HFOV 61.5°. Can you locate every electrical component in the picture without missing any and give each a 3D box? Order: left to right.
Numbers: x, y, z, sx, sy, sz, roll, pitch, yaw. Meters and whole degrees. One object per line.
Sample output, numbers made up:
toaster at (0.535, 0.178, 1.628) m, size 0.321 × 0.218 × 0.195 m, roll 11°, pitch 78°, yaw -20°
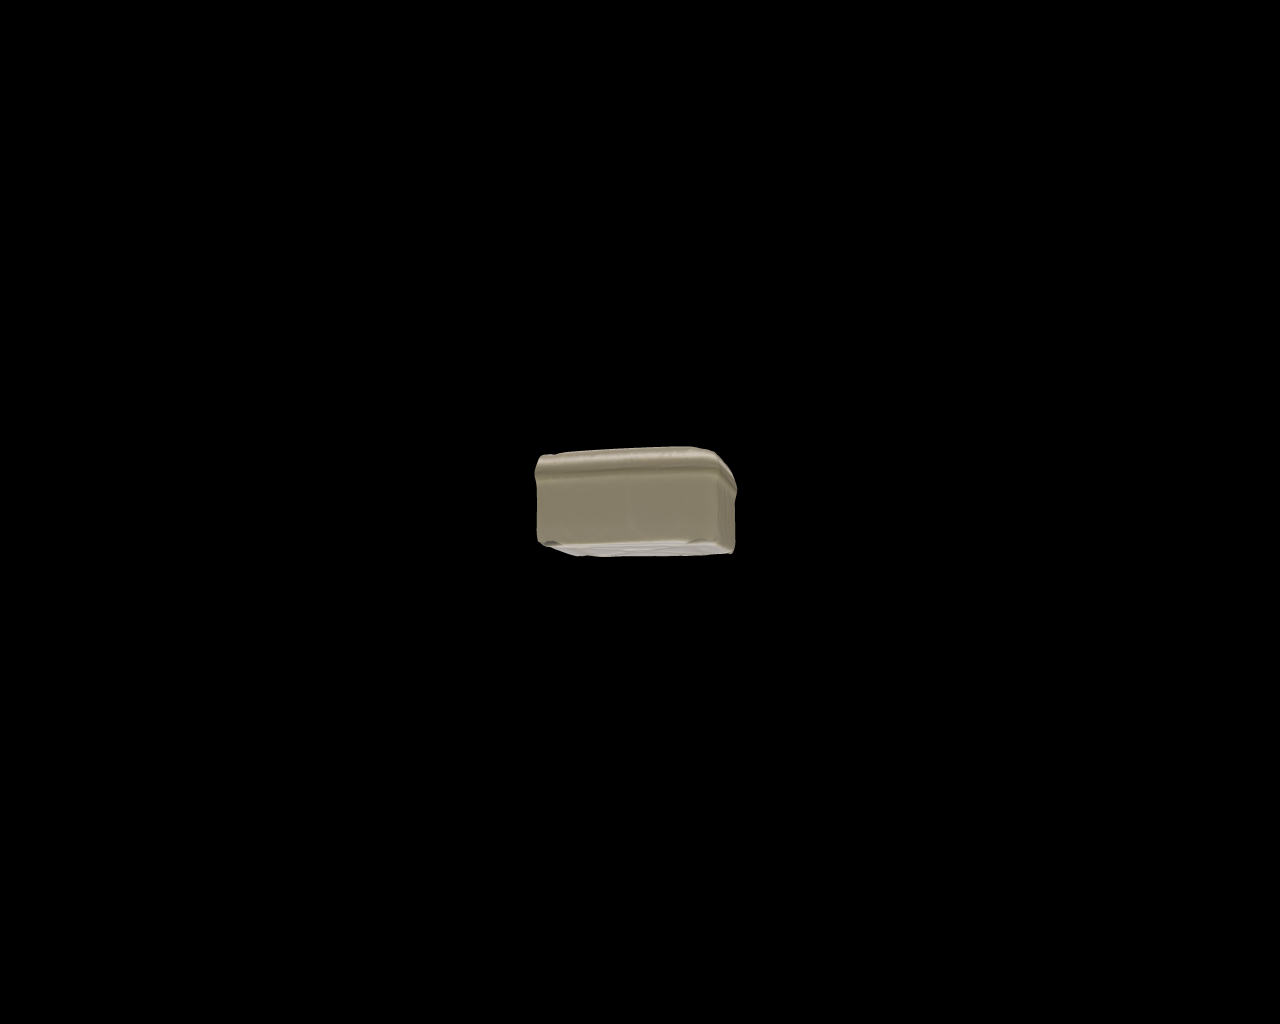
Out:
electrical component at (0.001, -0.003, 0.650) m, size 0.109 × 0.056 × 0.108 m, roll -1°, pitch -7°, yaw 11°
